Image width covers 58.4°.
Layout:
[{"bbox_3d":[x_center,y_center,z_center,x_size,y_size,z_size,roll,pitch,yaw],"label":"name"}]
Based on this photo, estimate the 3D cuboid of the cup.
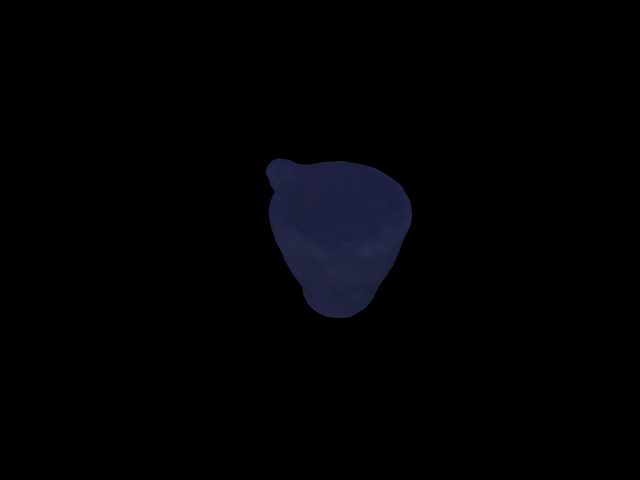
[{"bbox_3d":[0.004,0.001,0.400,0.092,0.095,0.117,-33,54,-29],"label":"cup"}]
